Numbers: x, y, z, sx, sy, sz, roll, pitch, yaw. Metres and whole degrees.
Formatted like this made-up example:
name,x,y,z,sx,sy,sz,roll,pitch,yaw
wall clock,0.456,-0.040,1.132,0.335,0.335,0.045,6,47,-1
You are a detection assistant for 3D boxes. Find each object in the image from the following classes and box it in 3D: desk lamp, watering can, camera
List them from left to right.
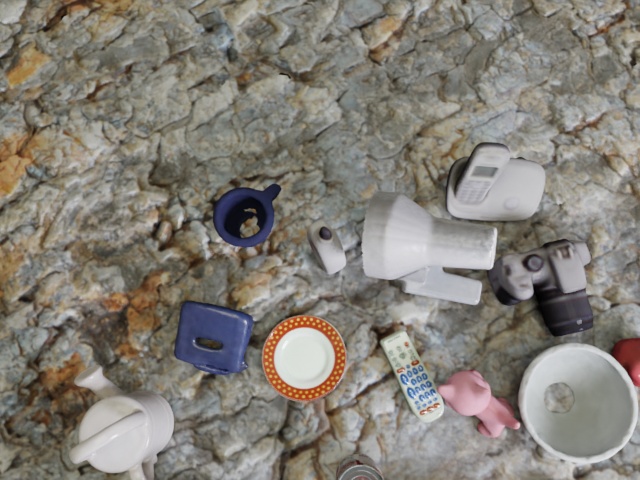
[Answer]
name,x,y,z,sx,sy,sz,roll,pitch,yaw
watering can,-0.279,0.257,0.781,0.172,0.194,0.101,39,82,8
desk lamp,0.156,0.014,0.816,0.203,0.213,0.118,10,79,3
camera,0.346,0.076,0.859,0.143,0.101,0.137,-14,79,-2

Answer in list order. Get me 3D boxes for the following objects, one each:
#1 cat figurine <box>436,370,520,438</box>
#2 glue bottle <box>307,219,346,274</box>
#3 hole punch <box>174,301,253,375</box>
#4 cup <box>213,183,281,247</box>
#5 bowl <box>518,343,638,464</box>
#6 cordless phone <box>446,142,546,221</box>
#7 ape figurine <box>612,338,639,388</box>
name,x,y,z,sx,sy,sz,roll,pitch,yaw
cat figurine,0.228,0.231,0.820,0.127,0.118,0.067,35,81,7
glue bottle,0.008,0.003,0.840,0.037,0.173,0.078,-31,80,-5
hole punch,-0.158,0.147,0.855,0.108,0.091,0.101,12,79,3
cup,-0.104,-0.036,0.889,0.118,0.095,0.091,-44,81,-8
bowl,0.366,0.235,0.840,0.167,0.075,0.167,0,79,1
cordless phone,0.271,-0.092,0.851,0.147,0.185,0.094,1,78,1
ape figurine,0.482,0.175,0.843,0.076,0.092,0.078,40,82,8
